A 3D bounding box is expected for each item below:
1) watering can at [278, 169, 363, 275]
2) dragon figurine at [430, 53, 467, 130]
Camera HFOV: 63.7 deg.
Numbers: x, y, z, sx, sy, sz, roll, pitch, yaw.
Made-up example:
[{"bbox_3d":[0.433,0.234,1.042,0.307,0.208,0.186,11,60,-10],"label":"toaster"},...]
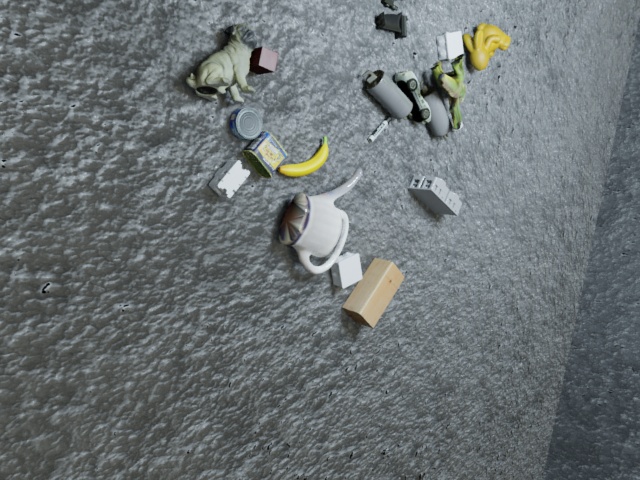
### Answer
[{"bbox_3d":[0.005,-0.076,1.503,0.222,0.104,0.350,22,82,-39],"label":"watering can"},{"bbox_3d":[0.459,-0.496,1.768,0.239,0.121,0.419,68,29,-23],"label":"dragon figurine"}]
